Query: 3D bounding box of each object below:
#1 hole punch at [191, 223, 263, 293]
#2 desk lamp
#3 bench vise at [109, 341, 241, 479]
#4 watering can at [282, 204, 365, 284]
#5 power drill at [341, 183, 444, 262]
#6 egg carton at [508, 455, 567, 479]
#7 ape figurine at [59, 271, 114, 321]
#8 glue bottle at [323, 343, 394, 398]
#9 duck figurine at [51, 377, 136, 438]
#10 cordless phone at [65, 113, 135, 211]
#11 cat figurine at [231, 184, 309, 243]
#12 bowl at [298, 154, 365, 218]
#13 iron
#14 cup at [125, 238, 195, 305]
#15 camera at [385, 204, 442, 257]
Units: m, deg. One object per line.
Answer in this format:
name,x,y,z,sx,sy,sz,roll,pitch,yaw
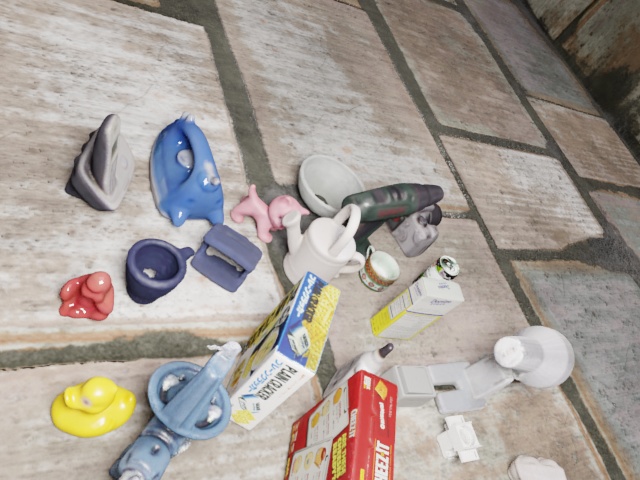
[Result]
hole punch,-0.159,0.018,1.012,0.109,0.091,0.101,34,42,-7
desk lamp,0.350,0.247,1.098,0.204,0.213,0.118,3,53,-34
bench vise,-0.168,0.229,0.729,0.122,0.219,0.207,25,44,-17
watering can,0.010,0.005,1.068,0.173,0.193,0.101,10,50,-30
power drill,0.121,-0.043,1.180,0.230,0.208,0.075,-6,59,-39
egg carton,0.410,0.477,1.055,0.107,0.069,0.150,16,47,-25
ape figurine,-0.331,0.076,0.836,0.078,0.092,0.076,43,42,3
glue bottle,0.070,0.215,0.950,0.037,0.173,0.078,41,42,0
duck figurine,-0.292,0.211,0.755,0.105,0.086,0.077,7,52,-32
cordless phone,-0.345,-0.152,0.949,0.094,0.184,0.147,21,45,-20
cat figurine,-0.092,-0.060,1.107,0.128,0.117,0.067,34,42,-7
bowl,0.016,-0.103,1.254,0.168,0.074,0.167,20,46,-22
iron,-0.242,-0.152,1.057,0.119,0.141,0.258,-1,56,-37
cup,-0.258,0.054,0.906,0.091,0.094,0.118,51,43,11
camera,0.239,-0.048,1.351,0.137,0.100,0.143,-7,60,-40
